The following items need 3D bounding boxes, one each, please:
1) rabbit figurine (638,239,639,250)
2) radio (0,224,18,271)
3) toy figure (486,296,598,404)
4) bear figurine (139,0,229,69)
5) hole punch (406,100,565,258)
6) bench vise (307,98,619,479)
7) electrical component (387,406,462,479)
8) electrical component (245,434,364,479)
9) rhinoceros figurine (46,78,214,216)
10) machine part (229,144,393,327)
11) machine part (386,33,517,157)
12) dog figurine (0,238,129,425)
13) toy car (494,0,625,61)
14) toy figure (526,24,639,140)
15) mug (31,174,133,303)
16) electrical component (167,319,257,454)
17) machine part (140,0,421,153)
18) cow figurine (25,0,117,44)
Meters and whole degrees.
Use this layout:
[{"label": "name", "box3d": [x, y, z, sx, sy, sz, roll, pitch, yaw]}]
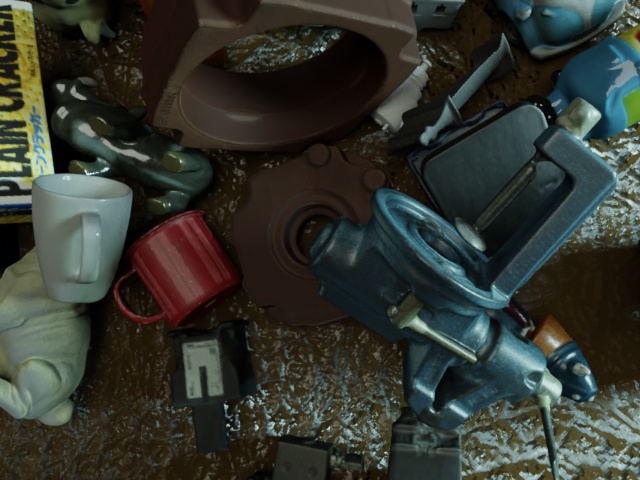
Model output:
[{"label": "rabbit figurine", "box3d": [0.301, 0.048, 0.404, 0.121, 0.170, 0.159, -6, 41, 10]}, {"label": "radio", "box3d": [-0.408, -0.077, 0.577, 0.073, 0.131, 0.229, -13, 81, 9]}, {"label": "toy figure", "box3d": [0.167, 0.079, 0.464, 0.155, 0.064, 0.058, 33, 78, 15]}, {"label": "bear figurine", "box3d": [-0.136, -0.271, 0.506, 0.120, 0.195, 0.132, -43, 78, 1]}, {"label": "hole punch", "box3d": [0.150, -0.055, 0.482, 0.142, 0.092, 0.115, -30, 108, 6]}, {"label": "bench vise", "box3d": [0.119, 0.020, 0.377, 0.224, 0.129, 0.240, 38, 112, 4]}, {"label": "electrical component", "box3d": [0.083, 0.219, 0.430, 0.058, 0.115, 0.134, 4, 128, 14]}, {"label": "electrical component", "box3d": [-0.016, 0.226, 0.497, 0.102, 0.045, 0.078, 12, 88, 14]}, {"label": "rhinoceros figurine", "box3d": [-0.196, -0.102, 0.547, 0.190, 0.112, 0.073, 29, 119, 2]}, {"label": "machine part", "box3d": [-0.001, -0.002, 0.516, 0.180, 0.056, 0.179, -1, 84, 13]}, {"label": "machine part", "box3d": [0.119, -0.127, 0.485, 0.139, 0.084, 0.039, -44, 98, -13]}, {"label": "dog figurine", "box3d": [-0.255, 0.071, 0.551, 0.190, 0.121, 0.172, -38, 110, -11]}, {"label": "toy car", "box3d": [0.204, -0.255, 0.476, 0.109, 0.103, 0.161, -25, 81, 8]}, {"label": "toy figure", "box3d": [0.273, -0.144, 0.459, 0.180, 0.089, 0.082, -32, 83, 16]}, {"label": "mug", "box3d": [-0.209, 0.005, 0.476, 0.110, 0.081, 0.107, 34, 119, 48]}, {"label": "electrical component", "box3d": [-0.103, 0.140, 0.525, 0.075, 0.047, 0.119, -14, 81, 11]}, {"label": "machine part", "box3d": [-0.037, -0.156, 0.451, 0.201, 0.201, 0.087, -3, 73, -32]}, {"label": "cow figurine", "box3d": [-0.268, -0.276, 0.550, 0.127, 0.195, 0.085, 11, 78, -21]}]
